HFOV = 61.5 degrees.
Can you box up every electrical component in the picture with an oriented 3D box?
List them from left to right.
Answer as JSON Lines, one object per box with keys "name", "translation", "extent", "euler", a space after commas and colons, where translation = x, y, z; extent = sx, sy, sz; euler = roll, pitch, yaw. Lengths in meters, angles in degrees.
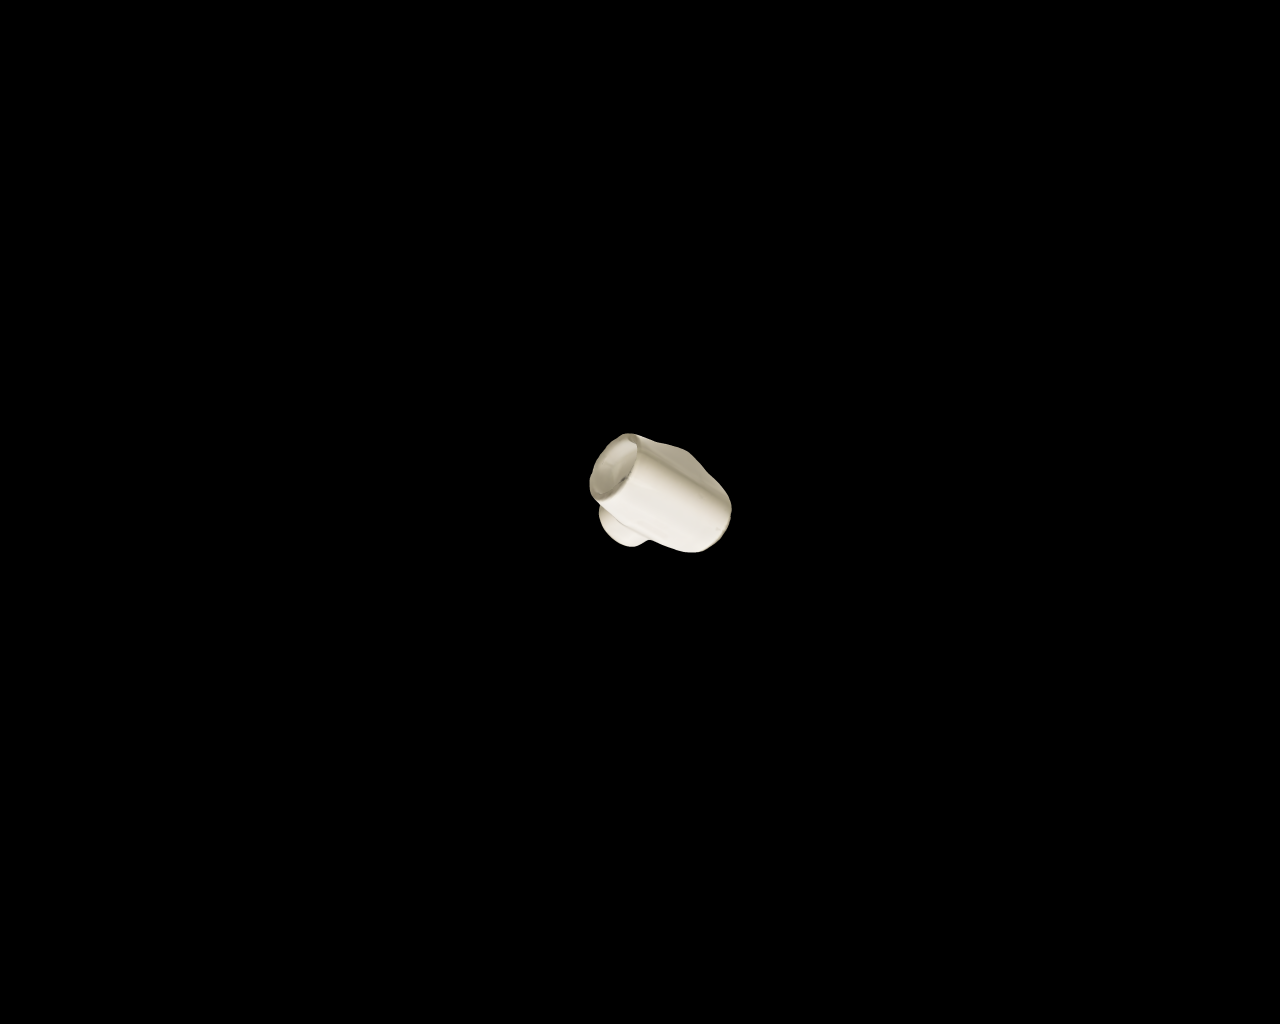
{"name": "electrical component", "translation": [0.001, -0.003, 0.650], "extent": [0.077, 0.043, 0.079], "euler": [29, -46, -33]}
